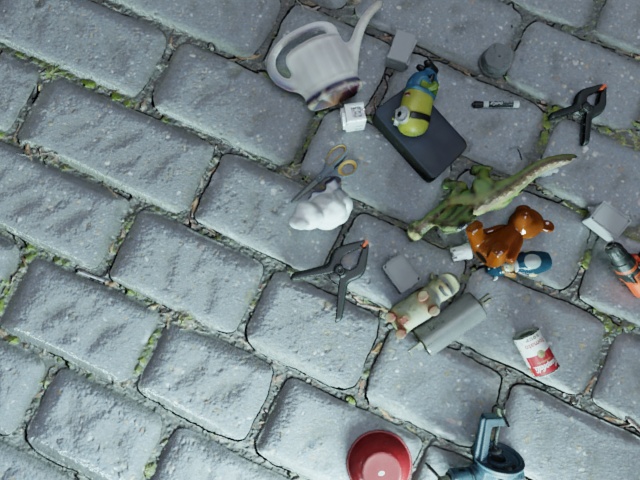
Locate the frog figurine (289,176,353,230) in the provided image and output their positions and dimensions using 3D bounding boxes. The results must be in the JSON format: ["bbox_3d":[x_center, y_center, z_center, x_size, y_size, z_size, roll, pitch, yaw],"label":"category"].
[{"bbox_3d":[0.004,-0.062,1.239,0.136,0.163,0.121,-14,118,31],"label":"frog figurine"}]

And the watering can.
[{"bbox_3d":[0.040,-0.465,1.315,0.348,0.103,0.225,-25,85,-2],"label":"watering can"}]

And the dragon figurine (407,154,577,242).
[{"bbox_3d":[0.361,-0.079,1.178,0.121,0.405,0.247,54,48,-11],"label":"dragon figurine"}]
